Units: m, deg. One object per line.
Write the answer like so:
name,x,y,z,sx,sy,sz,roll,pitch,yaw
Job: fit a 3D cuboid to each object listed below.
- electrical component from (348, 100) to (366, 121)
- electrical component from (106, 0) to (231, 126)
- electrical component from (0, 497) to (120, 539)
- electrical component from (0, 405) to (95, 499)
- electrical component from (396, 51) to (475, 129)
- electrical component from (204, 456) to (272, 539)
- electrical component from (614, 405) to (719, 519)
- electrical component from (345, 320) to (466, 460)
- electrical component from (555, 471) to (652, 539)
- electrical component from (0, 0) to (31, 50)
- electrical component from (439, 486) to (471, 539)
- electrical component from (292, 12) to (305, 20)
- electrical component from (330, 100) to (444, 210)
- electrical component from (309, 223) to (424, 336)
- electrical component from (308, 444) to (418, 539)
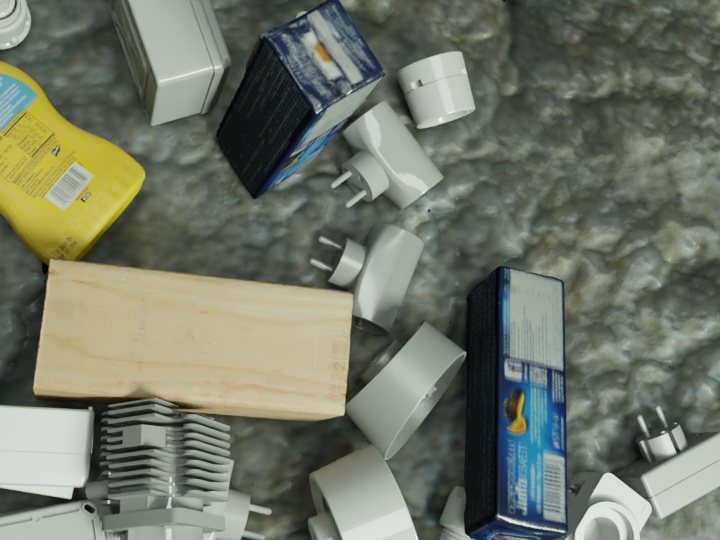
electrical component,-0.024,-0.127,0.843,0.040,0.040,0.046,46,77,-5
electrical component,-0.142,-0.173,0.780,0.056,0.109,0.108,-19,87,-16
electrical component,-0.212,0.191,0.727,0.096,0.061,0.061,-7,83,-25
electrical component,-0.232,0.122,0.729,0.096,0.062,0.061,5,79,-15
electrical component,0.062,-0.143,0.863,0.055,0.055,0.047,-17,90,-18
electrical component,-0.103,0.173,0.767,0.079,0.044,0.077,17,77,-13
electrical component,0.248,0.148,0.871,0.083,0.047,0.075,-23,88,-18
electrical component,0.035,0.087,0.796,0.064,0.099,0.099,44,72,1
electrical component,0.179,0.206,0.837,0.050,0.056,0.089,38,73,-7
electrical component,-0.262,-0.189,0.772,0.048,0.062,0.048,3,80,-16
electrical component,0.080,0.199,0.817,0.043,0.043,0.062,26,76,-11
electrical component,-0.043,-0.173,0.828,0.040,0.078,0.040,1,73,-3
electrical component,0.013,-0.080,0.843,0.079,0.043,0.077,-38,93,-18
electrical component,0.000,0.000,0.826,0.079,0.043,0.077,25,75,-11
electrical component,-0.002,0.185,0.764,0.060,0.108,0.108,-19,86,-13
